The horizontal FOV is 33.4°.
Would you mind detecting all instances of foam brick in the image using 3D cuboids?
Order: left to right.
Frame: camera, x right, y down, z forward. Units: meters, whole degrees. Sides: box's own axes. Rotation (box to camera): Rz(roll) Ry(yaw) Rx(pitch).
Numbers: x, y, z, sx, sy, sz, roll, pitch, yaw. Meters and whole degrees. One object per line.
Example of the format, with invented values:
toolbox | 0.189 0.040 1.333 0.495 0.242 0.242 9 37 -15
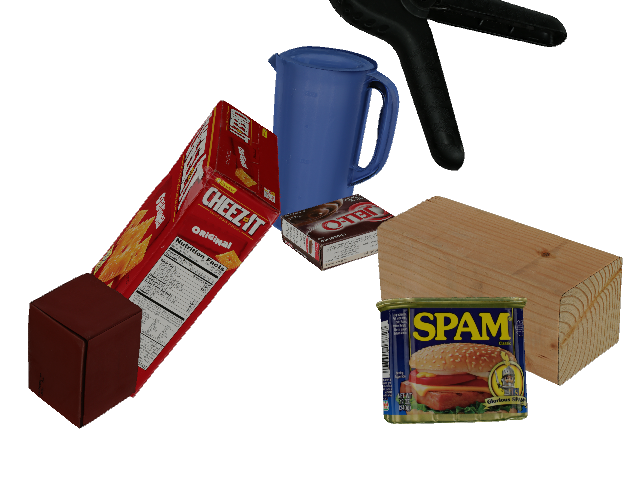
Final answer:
foam brick | -0.155 0.071 0.697 0.053 0.078 0.051 31 40 25

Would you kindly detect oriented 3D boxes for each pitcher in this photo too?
pitcher | 0.005 -0.127 1.414 0.144 0.243 0.149 -2 23 -19

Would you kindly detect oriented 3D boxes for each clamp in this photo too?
clamp | 0.066 -0.159 0.767 0.210 0.164 0.036 37 -28 -6

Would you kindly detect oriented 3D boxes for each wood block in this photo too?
wood block | 0.157 0.038 0.966 0.090 0.090 0.206 -27 34 -35

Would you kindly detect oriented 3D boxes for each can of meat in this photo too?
can of meat | 0.092 0.083 0.736 0.102 0.084 0.057 0 -8 -10

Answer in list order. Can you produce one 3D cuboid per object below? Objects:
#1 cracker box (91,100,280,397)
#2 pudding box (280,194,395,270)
cracker box | -0.123 0.002 0.912 0.072 0.214 0.164 32 21 -18
pudding box | 0.024 -0.011 1.229 0.113 0.039 0.090 -19 31 -27
